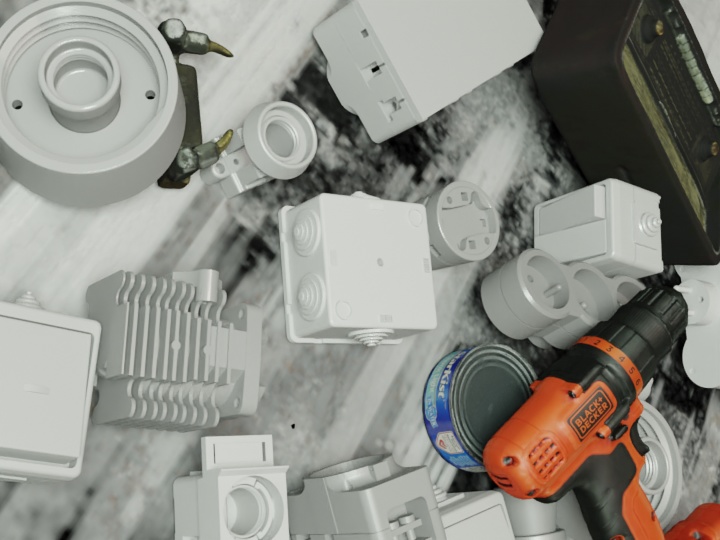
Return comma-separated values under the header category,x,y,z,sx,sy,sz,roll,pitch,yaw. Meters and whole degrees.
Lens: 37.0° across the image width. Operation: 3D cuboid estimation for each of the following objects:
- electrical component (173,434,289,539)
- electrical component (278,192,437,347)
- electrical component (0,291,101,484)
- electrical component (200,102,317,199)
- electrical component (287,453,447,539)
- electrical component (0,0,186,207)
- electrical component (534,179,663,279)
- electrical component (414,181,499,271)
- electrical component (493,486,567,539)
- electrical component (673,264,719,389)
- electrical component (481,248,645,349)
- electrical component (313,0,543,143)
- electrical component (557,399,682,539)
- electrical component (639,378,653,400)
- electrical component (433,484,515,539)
category,x,y,z,sx,sy,sz,roll,pitch,yaw
electrical component,-0.072,0.132,0.587,0.042,0.064,0.081,5,76,-36
electrical component,0.000,0.000,0.684,0.100,0.048,0.099,4,75,-35
electrical component,-0.169,0.055,0.536,0.062,0.061,0.096,15,69,-33
electrical component,-0.058,-0.074,0.656,0.066,0.055,0.048,-29,96,-38
electrical component,0.000,0.140,0.621,0.050,0.089,0.055,-13,86,-38
electrical component,-0.146,-0.093,0.567,0.108,0.060,0.108,2,78,-10
electrical component,0.176,-0.026,0.791,0.061,0.096,0.061,14,70,-33
electrical component,0.059,-0.028,0.736,0.055,0.047,0.055,10,72,-34
electrical component,0.116,0.172,0.727,0.045,0.045,0.055,0,78,-37
electrical component,0.283,0.028,0.884,0.074,0.052,0.138,8,73,-35
electrical component,0.139,0.032,0.764,0.138,0.074,0.052,14,57,-33
electrical component,0.050,-0.162,0.755,0.150,0.062,0.089,-36,100,-37
electrical component,0.187,0.143,0.778,0.108,0.060,0.108,10,72,-34
electrical component,0.205,0.068,0.822,0.048,0.048,0.062,49,48,-16
electrical component,0.062,0.180,0.675,0.062,0.061,0.096,-13,86,-38
